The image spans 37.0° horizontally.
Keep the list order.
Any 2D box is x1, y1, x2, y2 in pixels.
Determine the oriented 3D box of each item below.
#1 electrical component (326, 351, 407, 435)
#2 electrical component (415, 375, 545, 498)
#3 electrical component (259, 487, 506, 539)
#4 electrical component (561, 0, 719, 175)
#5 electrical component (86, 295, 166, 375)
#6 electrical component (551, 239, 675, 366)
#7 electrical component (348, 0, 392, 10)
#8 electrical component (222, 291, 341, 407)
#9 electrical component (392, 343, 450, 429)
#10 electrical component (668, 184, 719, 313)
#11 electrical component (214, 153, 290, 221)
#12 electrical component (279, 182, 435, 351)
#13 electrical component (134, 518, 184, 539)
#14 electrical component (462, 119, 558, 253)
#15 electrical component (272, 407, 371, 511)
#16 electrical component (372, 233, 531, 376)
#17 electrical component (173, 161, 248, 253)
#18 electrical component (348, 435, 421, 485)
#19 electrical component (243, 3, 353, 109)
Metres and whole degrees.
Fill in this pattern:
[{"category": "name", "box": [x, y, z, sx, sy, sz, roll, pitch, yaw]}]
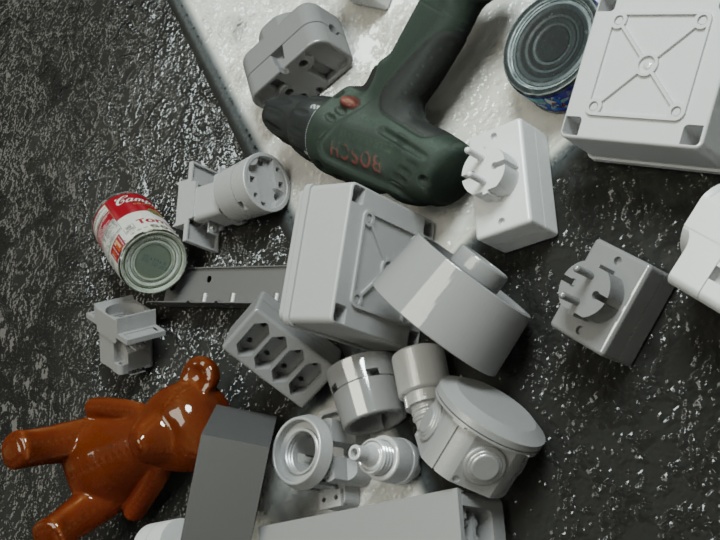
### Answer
[{"category": "electrical component", "box": [0.006, 0.094, 0.816, 0.055, 0.055, 0.047, -33, 59, 31]}, {"category": "electrical component", "box": [0.080, 0.111, 0.725, 0.080, 0.080, 0.051, 43, 111, 43]}, {"category": "electrical component", "box": [0.016, 0.223, 0.756, 0.186, 0.060, 0.105, -20, 62, 37]}, {"category": "electrical component", "box": [0.202, -0.125, 0.711, 0.109, 0.056, 0.108, 13, 84, 45]}, {"category": "electrical component", "box": [-0.226, 0.064, 1.038, 0.081, 0.042, 0.063, 24, 120, 46]}, {"category": "electrical component", "box": [0.154, 0.017, 0.690, 0.047, 0.077, 0.065, 34, 99, 45]}, {"category": "electrical component", "box": [-0.003, -0.276, 0.941, 0.047, 0.077, 0.065, 24, 92, 45]}, {"category": "electrical component", "box": [-0.061, 0.057, 0.884, 0.047, 0.083, 0.075, -48, 11, 19]}, {"category": "electrical component", "box": [0.048, 0.090, 0.788, 0.040, 0.040, 0.078, -29, 58, 33]}, {"category": "electrical component", "box": [0.233, -0.017, 0.647, 0.056, 0.050, 0.089, 39, 102, 44]}, {"category": "electrical component", "box": [-0.099, -0.074, 0.975, 0.047, 0.055, 0.055, -16, 64, 42]}, {"category": "electrical component", "box": [0.000, 0.000, 0.817, 0.056, 0.109, 0.108, -2, 74, 40]}, {"category": "electrical component", "box": [-0.150, 0.277, 0.896, 0.074, 0.052, 0.138, -19, 63, 37]}, {"category": "electrical component", "box": [0.099, -0.066, 0.772, 0.047, 0.076, 0.083, -20, 62, 37]}, {"category": "electrical component", "box": [-0.030, 0.143, 0.829, 0.058, 0.057, 0.078, -21, 62, 36]}, {"category": "electrical component", "box": [0.070, 0.017, 0.751, 0.060, 0.108, 0.108, -53, 47, 7]}, {"category": "electrical component", "box": [-0.139, -0.062, 1.015, 0.064, 0.042, 0.081, -13, 67, 38]}, {"category": "electrical component", "box": [0.016, 0.137, 0.786, 0.035, 0.061, 0.035, -16, 65, 38]}, {"category": "electrical component", "box": [-0.059, -0.194, 0.979, 0.095, 0.054, 0.059, -36, 54, 28]}]
